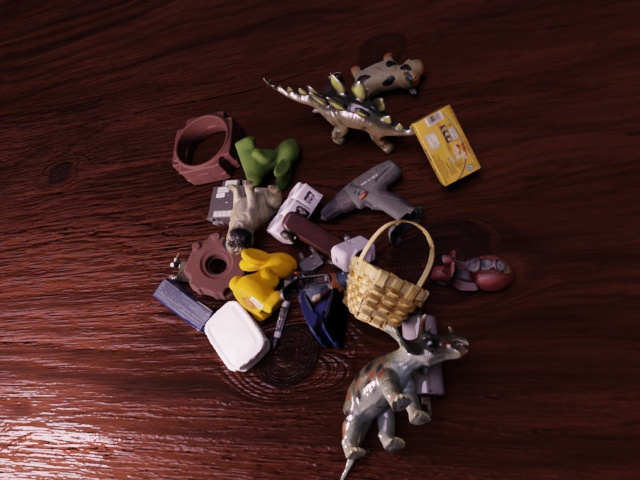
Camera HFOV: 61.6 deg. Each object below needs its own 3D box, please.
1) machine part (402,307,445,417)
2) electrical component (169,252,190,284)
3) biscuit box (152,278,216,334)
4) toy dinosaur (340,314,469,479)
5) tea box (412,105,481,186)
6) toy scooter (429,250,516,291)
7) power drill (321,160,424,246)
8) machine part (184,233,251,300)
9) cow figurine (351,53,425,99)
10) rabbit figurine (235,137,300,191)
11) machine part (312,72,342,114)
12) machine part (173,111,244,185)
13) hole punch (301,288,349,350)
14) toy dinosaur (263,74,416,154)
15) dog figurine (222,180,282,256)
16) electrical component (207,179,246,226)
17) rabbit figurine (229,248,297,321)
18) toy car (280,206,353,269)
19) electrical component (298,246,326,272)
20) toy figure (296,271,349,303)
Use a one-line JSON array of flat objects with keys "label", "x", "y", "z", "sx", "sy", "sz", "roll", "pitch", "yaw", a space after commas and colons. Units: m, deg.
[{"label": "machine part", "x": 0.219, "y": 0.249, "z": 1.145, "sx": 0.079, "sy": 0.079, "sz": 0.243, "roll": -11, "pitch": 63, "yaw": 18}, {"label": "electrical component", "x": -0.370, "y": 0.080, "z": 1.485, "sx": 0.102, "sy": 0.045, "sz": 0.078, "roll": 11, "pitch": 70, "yaw": 27}, {"label": "biscuit box", "x": -0.354, "y": 0.174, "z": 1.427, "sx": 0.203, "sy": 0.059, "sz": 0.063, "roll": 29, "pitch": 81, "yaw": 30}, {"label": "toy dinosaur", "x": 0.120, "y": 0.311, "z": 1.090, "sx": 0.404, "sy": 0.131, "sz": 0.192, "roll": -51, "pitch": 28, "yaw": 30}, {"label": "tea box", "x": 0.300, "y": -0.225, "z": 1.282, "sx": 0.098, "sy": 0.068, "sz": 0.169, "roll": -26, "pitch": 99, "yaw": 9}, {"label": "toy scooter", "x": 0.322, "y": 0.062, "z": 1.153, "sx": 0.184, "sy": 0.135, "sz": 0.075, "roll": -2, "pitch": 65, "yaw": 21}, {"label": "power drill", "x": 0.139, "y": -0.078, "z": 1.334, "sx": 0.232, "sy": 0.085, "sz": 0.207, "roll": -42, "pitch": 51, "yaw": -2}, {"label": "machine part", "x": -0.267, "y": 0.069, "z": 1.414, "sx": 0.179, "sy": 0.056, "sz": 0.179, "roll": -1, "pitch": 67, "yaw": 2}, {"label": "cow figurine", "x": 0.191, "y": -0.442, "z": 1.469, "sx": 0.195, "sy": 0.085, "sz": 0.127, "roll": -15, "pitch": 56, "yaw": 13}, {"label": "rabbit figurine", "x": -0.132, "y": -0.223, "z": 1.488, "sx": 0.170, "sy": 0.121, "sz": 0.159, "roll": -20, "pitch": 64, "yaw": -4}, {"label": "machine part", "x": 0.027, "y": -0.423, "z": 1.555, "sx": 0.084, "sy": 0.039, "sz": 0.139, "roll": 11, "pitch": 73, "yaw": 32}, {"label": "machine part", "x": -0.335, "y": -0.276, "z": 1.611, "sx": 0.201, "sy": 0.087, "sz": 0.201, "roll": -8, "pitch": 63, "yaw": 19}, {"label": "hole punch", "x": 0.005, "y": 0.181, "z": 1.238, "sx": 0.092, "sy": 0.142, "sz": 0.116, "roll": -2, "pitch": 52, "yaw": 20}, {"label": "toy dinosaur", "x": 0.064, "y": -0.342, "z": 1.410, "sx": 0.472, "sy": 0.198, "sz": 0.105, "roll": 17, "pitch": 71, "yaw": 26}, {"label": "dog figurine", "x": -0.171, "y": -0.047, "z": 1.415, "sx": 0.121, "sy": 0.172, "sz": 0.190, "roll": -8, "pitch": 78, "yaw": 58}, {"label": "electrical component", "x": -0.246, "y": -0.107, "z": 1.513, "sx": 0.115, "sy": 0.058, "sz": 0.134, "roll": 1, "pitch": 67, "yaw": 21}, {"label": "rabbit figurine", "x": -0.135, "y": 0.093, "z": 1.344, "sx": 0.162, "sy": 0.121, "sz": 0.173, "roll": 39, "pitch": 61, "yaw": 10}, {"label": "toy car", "x": -0.003, "y": -0.004, "z": 1.331, "sx": 0.202, "sy": 0.053, "sz": 0.089, "roll": 30, "pitch": 78, "yaw": -6}, {"label": "electrical component", "x": -0.017, "y": 0.060, "z": 1.361, "sx": 0.063, "sy": 0.021, "sz": 0.094, "roll": -33, "pitch": 58, "yaw": 5}, {"label": "toy figure", "x": 0.018, "y": 0.110, "z": 1.304, "sx": 0.155, "sy": 0.057, "sz": 0.064, "roll": -19, "pitch": 66, "yaw": 9}]
